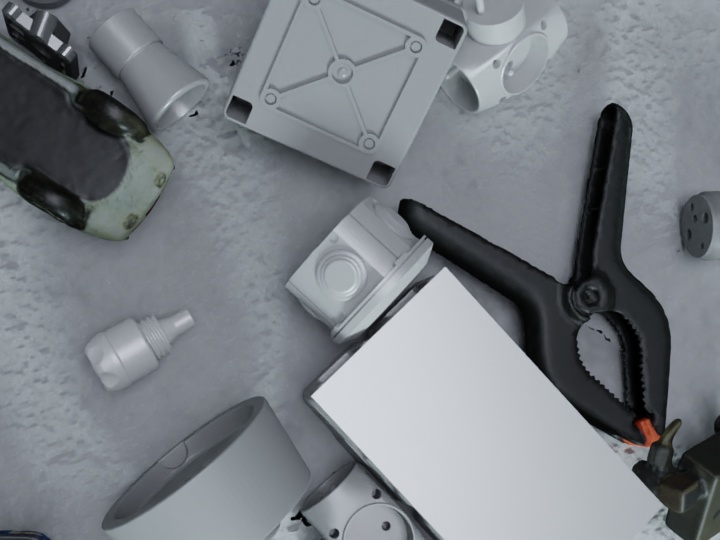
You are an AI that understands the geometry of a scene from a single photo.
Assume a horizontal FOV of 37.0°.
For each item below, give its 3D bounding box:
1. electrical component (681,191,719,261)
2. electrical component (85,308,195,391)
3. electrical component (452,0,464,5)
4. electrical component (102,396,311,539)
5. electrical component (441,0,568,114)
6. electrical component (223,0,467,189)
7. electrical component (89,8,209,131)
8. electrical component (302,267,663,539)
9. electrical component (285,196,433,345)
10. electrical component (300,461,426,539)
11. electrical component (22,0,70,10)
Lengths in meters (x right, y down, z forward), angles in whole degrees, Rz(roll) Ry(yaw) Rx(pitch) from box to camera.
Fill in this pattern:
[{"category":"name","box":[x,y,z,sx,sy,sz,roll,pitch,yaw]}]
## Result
[{"category":"electrical component","box":[0.241,-0.029,0.688,0.055,0.045,0.045,-2,84,-11]},{"category":"electrical component","box":[-0.123,0.042,0.611,0.061,0.035,0.035,-30,90,-16]},{"category":"electrical component","box":[0.060,-0.180,0.672,0.040,0.040,0.046,40,83,-5]},{"category":"electrical component","box":[-0.076,0.125,0.576,0.108,0.108,0.060,-38,98,-13]},{"category":"electrical component","box":[0.084,-0.147,0.655,0.077,0.079,0.044,-40,56,-13]},{"category":"electrical component","box":[-0.009,-0.120,0.618,0.109,0.056,0.108,24,113,-8]},{"category":"electrical component","box":[-0.126,-0.119,0.627,0.044,0.044,0.065,-42,88,-13]},{"category":"electrical component","box":[0.068,0.105,0.629,0.105,0.060,0.186,-43,93,-13]},{"category":"electrical component","box":[0.000,0.000,0.618,0.051,0.080,0.080,43,77,1]},{"category":"electrical component","box":[-0.007,0.164,0.615,0.079,0.044,0.077,-41,92,-13]},{"category":"electrical component","box":[-0.183,-0.176,0.618,0.040,0.046,0.040,1,85,-10]}]
